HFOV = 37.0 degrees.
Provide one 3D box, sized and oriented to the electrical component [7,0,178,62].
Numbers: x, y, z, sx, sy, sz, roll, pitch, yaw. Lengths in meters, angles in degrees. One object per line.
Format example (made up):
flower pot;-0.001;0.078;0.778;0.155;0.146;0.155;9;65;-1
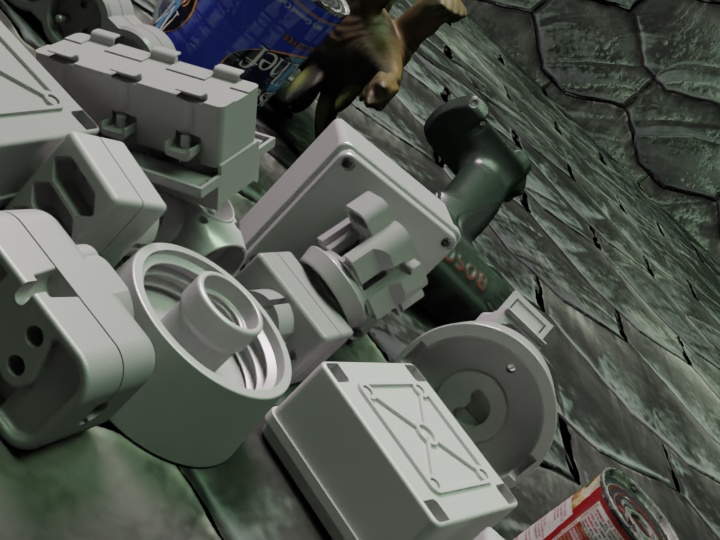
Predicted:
electrical component;-0.182;-0.176;0.748;0.138;0.052;0.073;45;19;-1

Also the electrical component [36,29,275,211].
electrical component;-0.118;-0.085;0.591;0.121;0.063;0.078;19;33;18

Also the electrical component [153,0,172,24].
electrical component;-0.142;-0.213;0.901;0.055;0.055;0.047;40;17;-16

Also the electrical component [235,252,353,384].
electrical component;-0.054;0.029;0.615;0.065;0.047;0.077;51;20;14

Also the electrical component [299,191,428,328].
electrical component;0.000;0.000;0.660;0.058;0.057;0.078;34;-26;52

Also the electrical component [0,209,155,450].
electrical component;-0.135;0.022;0.453;0.095;0.054;0.059;50;20;11

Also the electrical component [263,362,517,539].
electrical component;0.018;0.107;0.590;0.108;0.056;0.109;53;20;23

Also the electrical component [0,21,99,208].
electrical component;-0.201;-0.083;0.521;0.108;0.056;0.109;47;20;3

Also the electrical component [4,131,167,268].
electrical component;-0.128;-0.026;0.544;0.047;0.066;0.077;53;21;20

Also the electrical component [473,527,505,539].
electrical component;0.068;0.183;0.540;0.096;0.062;0.061;41;20;-14

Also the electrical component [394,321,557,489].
electrical component;0.073;0.083;0.686;0.108;0.108;0.060;48;14;6

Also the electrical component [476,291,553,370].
electrical component;0.107;0.059;0.845;0.042;0.081;0.064;44;-9;-8

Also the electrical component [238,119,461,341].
electrical component;-0.009;-0.025;0.722;0.109;0.108;0.056;37;19;-24

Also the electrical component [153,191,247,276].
electrical component;-0.113;-0.031;0.616;0.077;0.044;0.079;55;21;23

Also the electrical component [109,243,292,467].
electrical component;-0.082;0.035;0.527;0.108;0.060;0.108;40;21;-18
